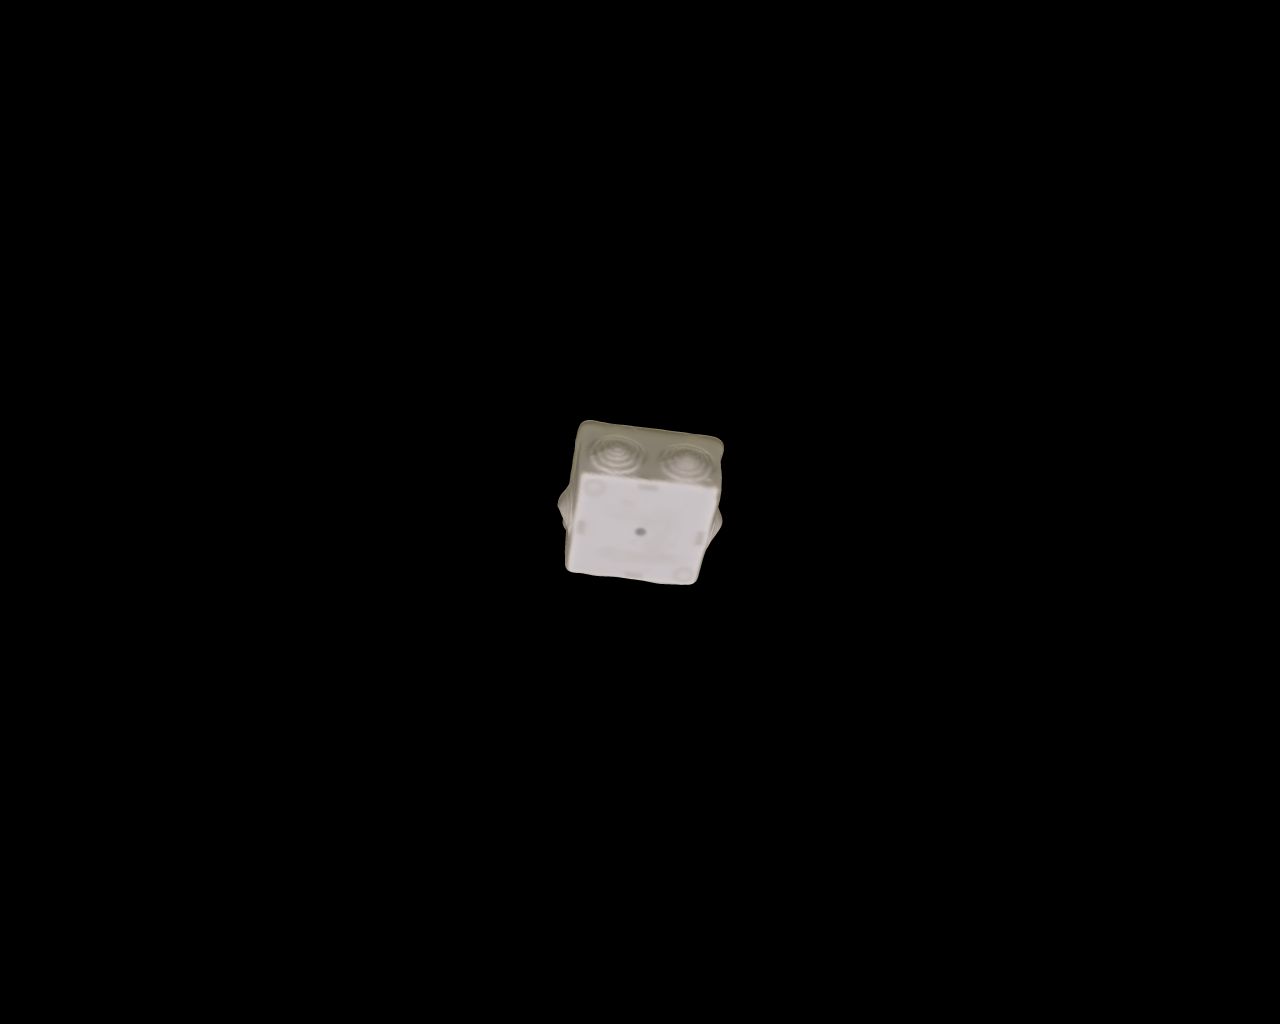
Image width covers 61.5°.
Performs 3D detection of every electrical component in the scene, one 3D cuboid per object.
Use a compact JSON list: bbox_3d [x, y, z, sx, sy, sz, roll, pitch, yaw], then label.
[{"bbox_3d":[0.001,-0.003,0.650,0.100,0.099,0.048,7,40,-6],"label":"electrical component"}]
